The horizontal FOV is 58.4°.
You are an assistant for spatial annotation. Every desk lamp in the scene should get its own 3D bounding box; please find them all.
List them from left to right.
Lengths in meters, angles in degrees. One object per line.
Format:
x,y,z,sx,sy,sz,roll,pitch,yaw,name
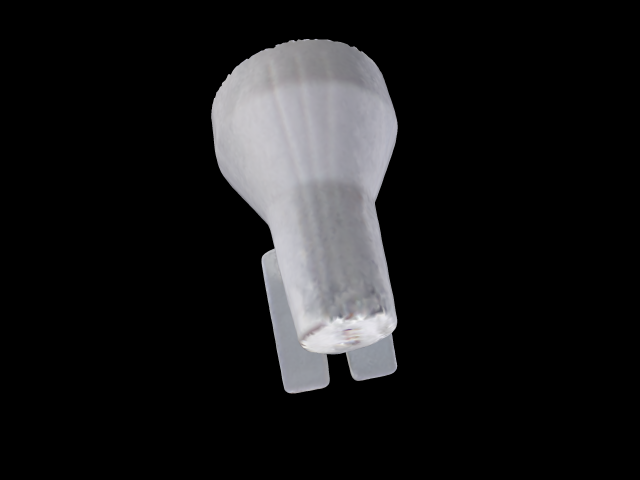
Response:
0.004,0.001,0.400,0.118,0.213,0.203,-11,78,-2,desk lamp
